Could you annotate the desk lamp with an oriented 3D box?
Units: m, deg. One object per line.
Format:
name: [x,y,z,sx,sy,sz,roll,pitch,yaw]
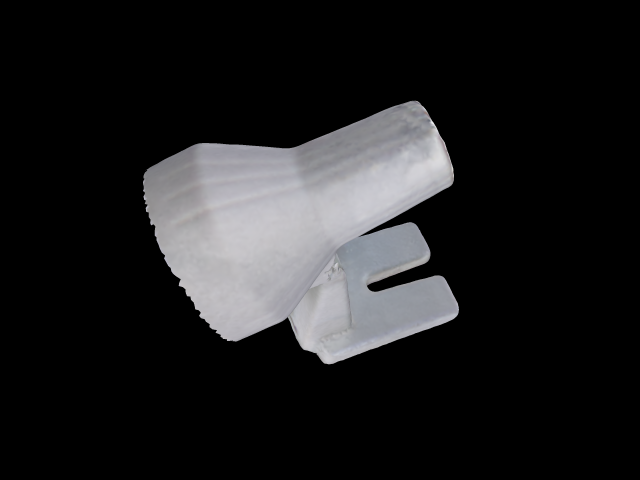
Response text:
desk lamp: [0.004,0.001,0.400,0.203,0.214,0.117,-18,61,-10]
